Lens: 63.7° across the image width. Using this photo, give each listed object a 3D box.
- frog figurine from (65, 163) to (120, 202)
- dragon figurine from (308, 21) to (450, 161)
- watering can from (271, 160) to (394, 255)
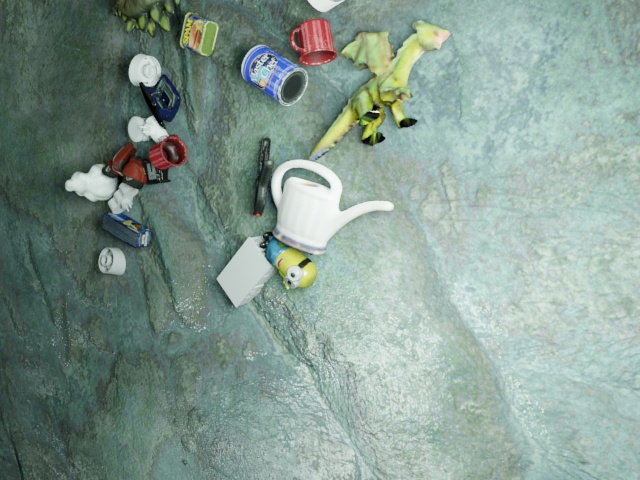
[{"bbox_3d":[-0.772,-0.195,1.753,0.124,0.160,0.135,45,119,19],"label":"frog figurine"},{"bbox_3d":[0.109,-0.357,1.175,0.406,0.121,0.246,-20,68,33],"label":"dragon figurine"},{"bbox_3d":[0.004,-0.063,1.259,0.351,0.104,0.221,27,112,30],"label":"watering can"}]
